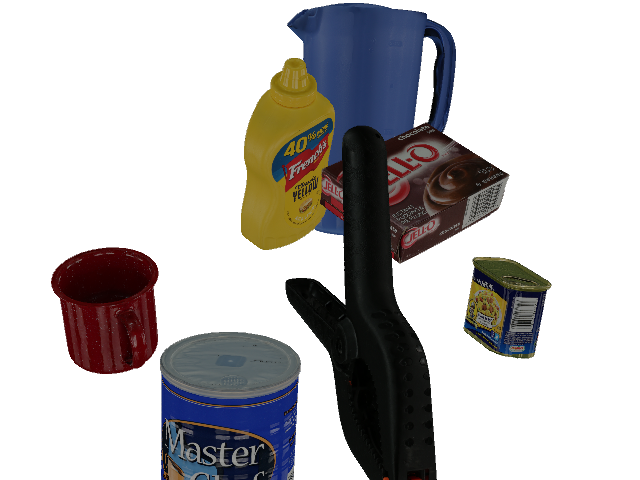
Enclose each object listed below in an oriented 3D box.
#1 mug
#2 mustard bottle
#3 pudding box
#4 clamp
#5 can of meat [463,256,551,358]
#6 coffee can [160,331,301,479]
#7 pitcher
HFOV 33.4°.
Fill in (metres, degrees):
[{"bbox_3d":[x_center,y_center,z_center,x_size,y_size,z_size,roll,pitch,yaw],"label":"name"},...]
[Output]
[{"bbox_3d":[-0.182,0.070,0.945,0.093,0.081,0.117,-20,37,-29],"label":"mug"},{"bbox_3d":[-0.028,-0.085,0.982,0.096,0.192,0.058,-33,56,-32],"label":"mustard bottle"},{"bbox_3d":[0.069,-0.038,0.799,0.113,0.039,0.090,-25,48,-34],"label":"pudding box"},{"bbox_3d":[0.028,0.050,0.612,0.036,0.210,0.165,-2,-43,-19],"label":"clamp"},{"bbox_3d":[0.202,0.073,1.170,0.057,0.084,0.102,2,16,-21],"label":"can of meat"},{"bbox_3d":[-0.069,0.152,0.799,0.103,0.140,0.103,3,18,-1],"label":"coffee can"},{"bbox_3d":[0.052,-0.131,1.152,0.149,0.243,0.144,7,11,26],"label":"pitcher"}]
